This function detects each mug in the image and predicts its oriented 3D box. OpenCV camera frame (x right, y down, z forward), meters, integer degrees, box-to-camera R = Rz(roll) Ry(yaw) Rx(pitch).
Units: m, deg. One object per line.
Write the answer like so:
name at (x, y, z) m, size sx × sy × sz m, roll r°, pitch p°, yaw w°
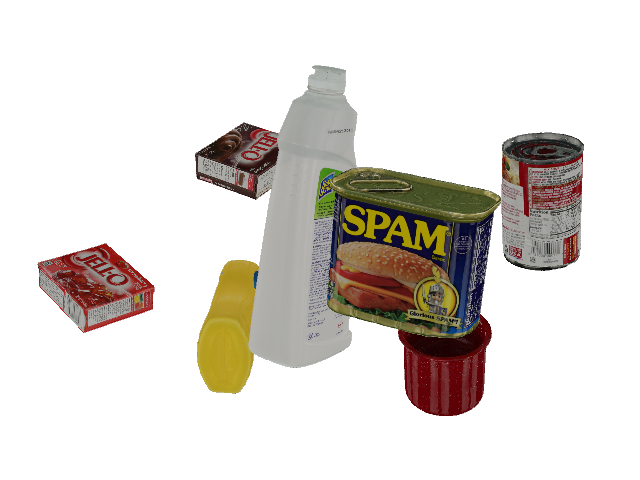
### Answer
mug at (0.133, 0.118, 1.094) m, size 0.093 × 0.081 × 0.117 m, roll 19°, pitch 39°, yaw 31°

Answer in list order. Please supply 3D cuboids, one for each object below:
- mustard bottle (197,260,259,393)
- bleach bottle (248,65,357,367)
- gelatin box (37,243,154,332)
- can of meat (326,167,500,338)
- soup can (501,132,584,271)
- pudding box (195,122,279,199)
mustard bottle at (-0.092, 0.076, 1.171) m, size 0.058 × 0.096 × 0.191 m, roll 2°, pitch 28°, yaw 4°
bleach bottle at (-0.004, -0.023, 0.915) m, size 0.068 × 0.251 × 0.102 m, roll 17°, pitch 18°, yaw 29°
gelatin box at (-0.207, 0.041, 0.981) m, size 0.073 × 0.030 × 0.089 m, roll -18°, pitch 40°, yaw -36°
can of meat at (0.054, 0.007, 0.663) m, size 0.102 × 0.084 × 0.057 m, roll 14°, pitch 22°, yaw 24°
soup can at (0.190, -0.033, 0.914) m, size 0.068 × 0.102 × 0.068 m, roll -4°, pitch 24°, yaw 2°
pudding box at (-0.085, -0.098, 1.296) m, size 0.090 × 0.039 × 0.113 m, roll 19°, pitch 36°, yaw 23°
